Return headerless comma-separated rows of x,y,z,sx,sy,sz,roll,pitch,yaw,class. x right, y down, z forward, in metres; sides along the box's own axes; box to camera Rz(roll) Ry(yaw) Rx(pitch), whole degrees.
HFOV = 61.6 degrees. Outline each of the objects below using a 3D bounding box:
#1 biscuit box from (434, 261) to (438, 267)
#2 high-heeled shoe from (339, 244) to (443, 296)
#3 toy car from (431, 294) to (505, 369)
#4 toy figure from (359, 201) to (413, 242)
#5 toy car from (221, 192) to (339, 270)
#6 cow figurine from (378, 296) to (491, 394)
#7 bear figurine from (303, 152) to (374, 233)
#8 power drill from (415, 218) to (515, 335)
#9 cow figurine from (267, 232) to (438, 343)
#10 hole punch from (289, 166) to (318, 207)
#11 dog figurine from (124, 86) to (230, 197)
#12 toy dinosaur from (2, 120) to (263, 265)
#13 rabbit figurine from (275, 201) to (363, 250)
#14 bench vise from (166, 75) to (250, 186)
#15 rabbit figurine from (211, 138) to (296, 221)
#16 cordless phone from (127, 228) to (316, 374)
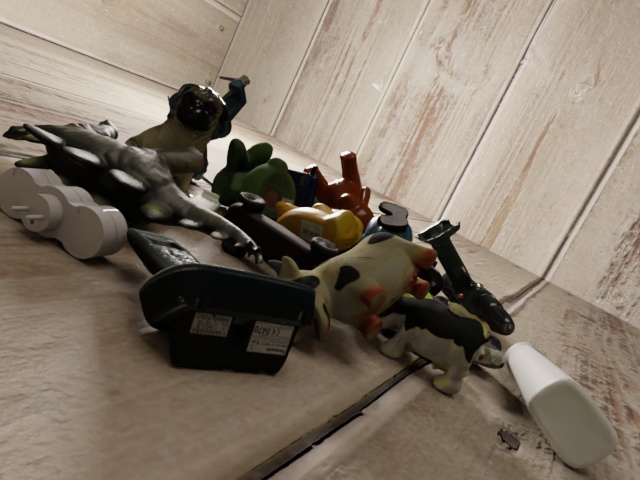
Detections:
0.153,0.041,1.097,0.202,0.062,0.059,14,17,-43,biscuit box
0.119,0.043,1.002,0.249,0.086,0.145,25,2,-2,high-heeled shoe
0.196,0.131,0.819,0.073,0.056,0.202,25,11,-37,toy car
0.103,0.023,0.847,0.089,0.180,0.082,33,52,16,toy figure
-0.054,0.010,0.728,0.202,0.089,0.053,30,16,28,toy car
0.119,0.102,0.664,0.168,0.098,0.068,31,25,23,cow figurine
0.046,-0.076,1.041,0.196,0.120,0.131,-104,174,-65,bear figurine
0.275,0.064,1.028,0.207,0.086,0.232,55,-1,-12,power drill
0.026,0.050,0.606,0.195,0.085,0.127,-30,43,-34,cow figurine
-0.075,-0.085,1.021,0.116,0.142,0.092,17,3,35,hole punch
-0.249,-0.176,0.886,0.172,0.190,0.121,27,11,15,dog figurine
-0.245,-0.073,0.681,0.472,0.105,0.198,20,17,18,toy dinosaur
-0.002,-0.003,0.843,0.163,0.121,0.173,9,18,30,rabbit figurine
-0.210,-0.222,1.032,0.129,0.240,0.223,24,-30,22,bench vise
-0.136,-0.097,0.943,0.170,0.159,0.121,16,12,42,rabbit figurine
-0.106,0.041,0.514,0.146,0.088,0.184,16,11,-38,cordless phone
